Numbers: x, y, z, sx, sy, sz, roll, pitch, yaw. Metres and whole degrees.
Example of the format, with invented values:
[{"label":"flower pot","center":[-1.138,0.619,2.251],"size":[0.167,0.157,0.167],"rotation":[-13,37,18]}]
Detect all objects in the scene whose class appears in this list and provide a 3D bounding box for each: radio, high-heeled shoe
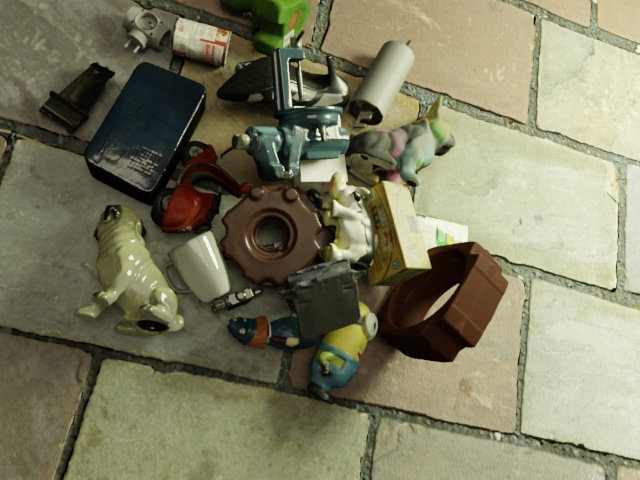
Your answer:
[{"label":"radio","center":[-0.302,-0.189,0.941],"size":[0.131,0.073,0.229],"rotation":[24,68,-7]},{"label":"high-heeled shoe","center":[-0.063,-0.273,1.026],"size":[0.249,0.145,0.086],"rotation":[-15,59,-2]}]

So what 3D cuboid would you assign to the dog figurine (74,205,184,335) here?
[{"label":"dog figurine","center":[-0.290,0.046,0.873],"size":[0.172,0.121,0.190],"rotation":[36,45,-38]}]

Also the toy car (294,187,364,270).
[{"label":"toy car","center":[-0.002,-0.003,0.981],"size":[0.089,0.053,0.202],"rotation":[-35,89,-17]}]

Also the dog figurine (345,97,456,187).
[{"label":"dog figurine","center":[0.166,-0.199,1.058],"size":[0.191,0.108,0.219],"rotation":[30,65,-3]}]

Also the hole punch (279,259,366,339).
[{"label":"hole punch","center":[0.000,0.083,0.885],"size":[0.142,0.115,0.092],"rotation":[-13,35,-10]}]

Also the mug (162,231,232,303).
[{"label":"mug","center":[-0.204,0.055,0.899],"size":[0.109,0.081,0.107],"rotation":[-30,90,3]}]

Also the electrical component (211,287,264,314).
[{"label":"electrical component","center":[-0.138,0.099,0.909],"size":[0.094,0.063,0.021],"rotation":[-20,81,-21]}]

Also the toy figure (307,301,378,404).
[{"label":"toy figure","center":[0.034,0.186,0.924],"size":[0.089,0.082,0.180],"rotation":[34,71,-4]}]

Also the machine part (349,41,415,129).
[{"label":"machine part","center":[0.126,-0.319,1.093],"size":[0.079,0.079,0.243],"rotation":[30,70,-6]}]

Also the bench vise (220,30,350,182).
[{"label":"bench vise","center":[-0.054,-0.222,0.914],"size":[0.224,0.129,0.240],"rotation":[-6,96,-22]}]

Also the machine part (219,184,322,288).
[{"label":"machine part","center":[-0.083,-0.007,0.915],"size":[0.179,0.056,0.179],"rotation":[0,89,-3]}]

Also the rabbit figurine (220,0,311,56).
[{"label":"rabbit figurine","center":[-0.112,-0.472,1.053],"size":[0.170,0.121,0.159],"rotation":[32,64,11]}]

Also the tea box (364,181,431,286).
[{"label":"tea box","center":[0.126,-0.010,0.973],"size":[0.068,0.098,0.169],"rotation":[3,67,-38]}]

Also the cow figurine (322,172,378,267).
[{"label":"cow figurine","center":[0.057,-0.036,0.939],"size":[0.098,0.068,0.167],"rotation":[5,76,-12]}]

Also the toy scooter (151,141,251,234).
[{"label":"toy scooter","center":[-0.200,-0.080,0.935],"size":[0.135,0.075,0.184],"rotation":[22,67,-2]}]

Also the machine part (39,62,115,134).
[{"label":"machine part","center":[-0.421,-0.257,0.945],"size":[0.084,0.039,0.139],"rotation":[34,70,1]}]

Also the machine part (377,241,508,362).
[{"label":"machine part","center":[0.208,0.106,0.926],"size":[0.087,0.201,0.201],"rotation":[42,68,-14]}]

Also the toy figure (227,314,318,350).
[{"label":"toy figure","center":[-0.082,0.157,0.909],"size":[0.154,0.064,0.057],"rotation":[4,83,-16]}]
